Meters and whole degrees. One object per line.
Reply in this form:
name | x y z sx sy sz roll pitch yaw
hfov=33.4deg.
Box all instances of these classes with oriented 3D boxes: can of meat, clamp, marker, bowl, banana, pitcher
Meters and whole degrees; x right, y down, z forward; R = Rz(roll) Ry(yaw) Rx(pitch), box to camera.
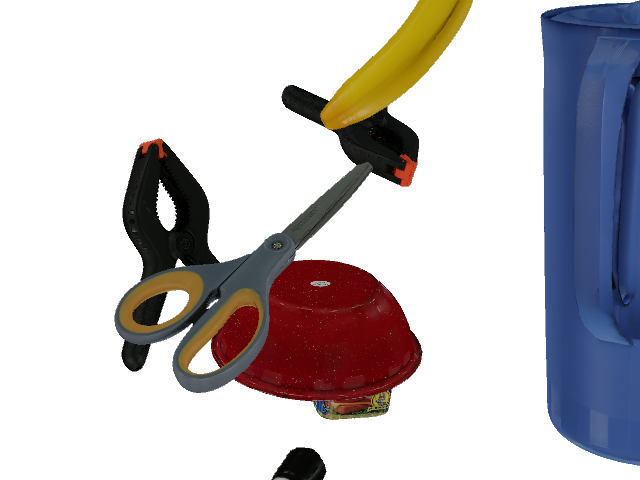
can of meat | 0.044 0.178 1.362 0.102 0.084 0.057 -1 24 -17
clamp | -0.131 0.008 1.019 0.036 0.210 0.164 -7 0 44
marker | -0.028 0.116 0.417 0.020 0.020 0.121 0 20 25
bowl | -0.002 0.057 0.805 0.162 0.055 0.162 2 22 -1
banana | 0.070 -0.158 0.803 0.070 0.197 0.037 3 -35 46
clamp | 0.036 -0.114 1.070 0.120 0.039 0.171 -10 40 -17
pitcher | 0.176 -0.004 0.569 0.149 0.243 0.145 -5 17 -12

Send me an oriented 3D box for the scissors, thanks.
scissors | -0.046 0.008 0.623 0.096 0.016 0.201 11 44 17
